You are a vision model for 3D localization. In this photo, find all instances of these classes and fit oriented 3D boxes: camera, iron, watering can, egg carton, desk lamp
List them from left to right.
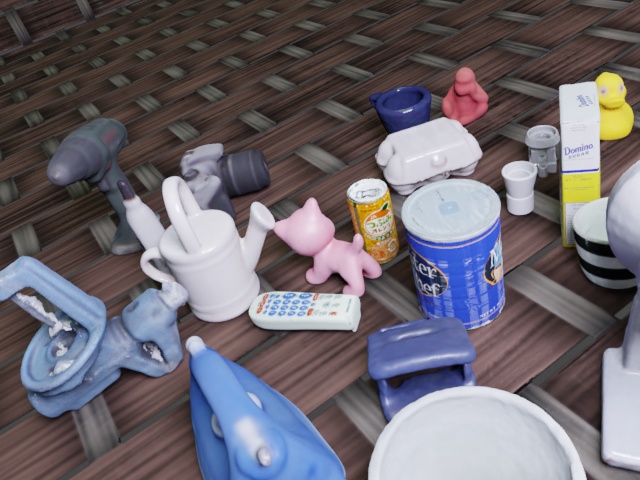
[{"bbox_3d":[-0.145,0.001,0.732,0.173,0.194,0.100,-29,39,-15],"label":"watering can"},{"bbox_3d":[-0.157,-0.103,0.943,0.136,0.101,0.143,-13,38,5],"label":"camera"},{"bbox_3d":[-0.082,0.165,0.547,0.119,0.142,0.257,-31,40,-18],"label":"iron"},{"bbox_3d":[0.165,-0.129,0.878,0.150,0.069,0.107,-18,38,-2],"label":"egg carton"},{"bbox_3d":[0.301,0.056,0.478,0.117,0.214,0.203,3,42,24],"label":"desk lamp"}]

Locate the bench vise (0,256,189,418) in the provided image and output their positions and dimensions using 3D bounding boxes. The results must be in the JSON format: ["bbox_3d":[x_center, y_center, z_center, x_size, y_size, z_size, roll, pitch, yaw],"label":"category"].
[{"bbox_3d":[-0.268,0.083,0.656,0.208,0.220,0.121,-38,42,-24],"label":"bench vise"}]

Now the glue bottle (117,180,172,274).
[{"bbox_3d":[-0.242,-0.013,0.803,0.037,0.173,0.077,-36,41,-23],"label":"glue bottle"}]

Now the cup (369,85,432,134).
[{"bbox_3d":[0.133,-0.198,0.955,0.117,0.095,0.092,24,53,40],"label":"cup"}]

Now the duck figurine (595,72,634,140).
[{"bbox_3d":[0.432,-0.212,0.866,0.077,0.086,0.104,-9,38,11],"label":"duck figurine"}]

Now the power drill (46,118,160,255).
[{"bbox_3d":[-0.332,-0.084,0.897,0.075,0.209,0.229,-14,38,5],"label":"power drill"}]

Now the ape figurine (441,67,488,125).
[{"bbox_3d":[0.247,-0.248,0.977,0.077,0.092,0.076,5,43,26],"label":"ape figurine"}]

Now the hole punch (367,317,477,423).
[{"bbox_3d":[0.098,0.117,0.579,0.108,0.091,0.101,-13,38,6],"label":"hole punch"}]

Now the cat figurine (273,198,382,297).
[{"bbox_3d":[0.007,0.003,0.735,0.127,0.118,0.067,15,48,35],"label":"cat figurine"}]

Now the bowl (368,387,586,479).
[{"bbox_3d":[0.127,0.208,0.468,0.167,0.075,0.167,-10,38,9],"label":"bowl"}]
